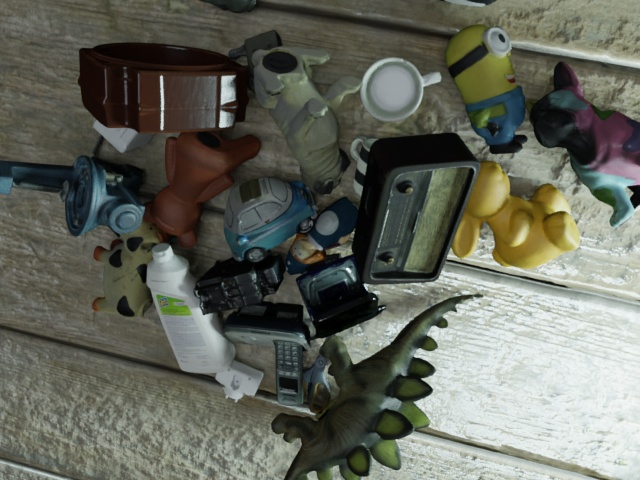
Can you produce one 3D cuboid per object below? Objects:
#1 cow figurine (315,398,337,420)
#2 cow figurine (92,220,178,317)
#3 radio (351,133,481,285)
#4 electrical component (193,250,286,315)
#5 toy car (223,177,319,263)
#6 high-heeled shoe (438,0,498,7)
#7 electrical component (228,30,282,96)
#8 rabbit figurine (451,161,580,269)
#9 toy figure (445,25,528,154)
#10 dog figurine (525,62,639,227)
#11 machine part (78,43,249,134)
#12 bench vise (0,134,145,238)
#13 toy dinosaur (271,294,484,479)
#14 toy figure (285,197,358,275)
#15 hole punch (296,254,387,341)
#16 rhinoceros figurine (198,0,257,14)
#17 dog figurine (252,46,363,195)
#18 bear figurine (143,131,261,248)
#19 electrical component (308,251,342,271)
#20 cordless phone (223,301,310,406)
[{"bbox_3d":[0.079,0.304,0.945,0.167,0.068,0.098,-31,95,15],"label":"cow figurine"},{"bbox_3d":[-0.318,0.043,0.927,0.127,0.085,0.194,14,107,12],"label":"cow figurine"},{"bbox_3d":[0.125,-0.037,0.764,0.131,0.073,0.229,-3,133,-12],"label":"radio"},{"bbox_3d":[-0.125,0.063,0.880,0.134,0.115,0.058,-15,108,13],"label":"electrical component"},{"bbox_3d":[-0.089,-0.044,0.830,0.162,0.109,0.102,-25,141,14],"label":"toy car"},{"bbox_3d":[0.119,-0.362,0.685,0.249,0.145,0.086,21,109,1],"label":"high-heeled shoe"},{"bbox_3d":[-0.081,-0.265,0.809,0.102,0.045,0.078,-19,75,13],"label":"electrical component"},{"bbox_3d":[0.260,-0.043,0.776,0.173,0.122,0.162,39,134,-24],"label":"rabbit figurine"},{"bbox_3d":[0.234,-0.207,0.747,0.089,0.082,0.180,-15,106,13],"label":"toy figure"},{"bbox_3d":[0.386,-0.142,0.727,0.219,0.191,0.108,55,150,16],"label":"dog figurine"},{"bbox_3d":[-0.217,-0.216,0.746,0.201,0.202,0.087,-10,122,-33],"label":"machine part"},{"bbox_3d":[-0.379,-0.086,0.812,0.224,0.240,0.128,53,124,36],"label":"bench vise"},{"bbox_3d":[0.079,0.249,0.865,0.199,0.105,0.471,31,83,32],"label":"toy dinosaur"},{"bbox_3d":[-0.002,-0.003,0.858,0.154,0.064,0.057,-43,129,6],"label":"toy figure"},{"bbox_3d":[0.028,0.094,0.865,0.142,0.115,0.092,-25,63,-7],"label":"hole punch"},{"bbox_3d":[-0.130,-0.419,0.751,0.112,0.073,0.190,2,108,11],"label":"rhinoceros figurine"},{"bbox_3d":[-0.032,-0.169,0.789,0.172,0.121,0.190,49,153,23],"label":"dog figurine"},{"bbox_3d":[-0.197,-0.093,0.860,0.120,0.132,0.195,33,128,0],"label":"bear figurine"},{"bbox_3d":[-0.006,0.050,0.903,0.094,0.021,0.063,-7,106,11],"label":"electrical component"},{"bbox_3d":[-0.089,0.204,0.938,0.147,0.089,0.184,4,112,9],"label":"cordless phone"}]
